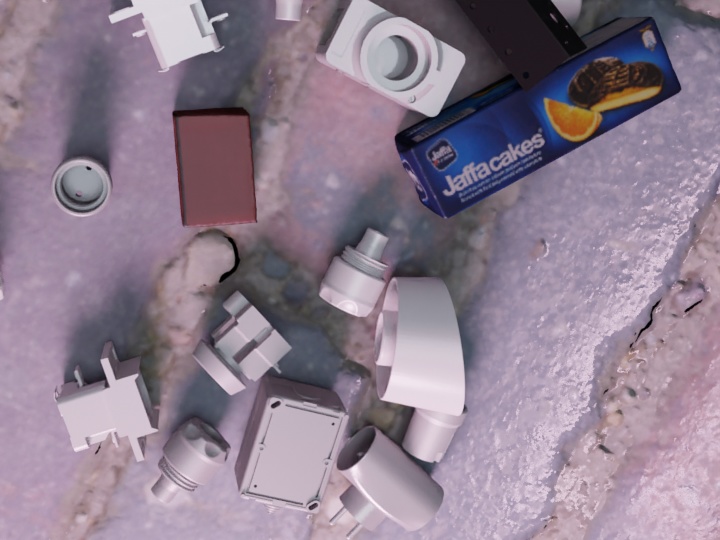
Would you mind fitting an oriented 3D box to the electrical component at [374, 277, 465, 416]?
[{"bbox_3d":[0.045,0.054,0.783,0.064,0.099,0.099,7,101,-7],"label":"electrical component"}]

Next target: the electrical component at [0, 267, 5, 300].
[{"bbox_3d":[-0.269,-0.006,0.734,0.043,0.043,0.062,-10,103,-9],"label":"electrical component"}]

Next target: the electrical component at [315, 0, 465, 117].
[{"bbox_3d":[0.021,-0.149,0.754,0.089,0.055,0.050,26,96,-16],"label":"electrical component"}]

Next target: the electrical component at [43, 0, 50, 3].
[{"bbox_3d":[-0.197,-0.209,0.703,0.055,0.048,0.066,0,102,-4],"label":"electrical component"}]

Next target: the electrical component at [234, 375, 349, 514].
[{"bbox_3d":[-0.054,0.133,0.799,0.062,0.061,0.096,15,99,-14],"label":"electrical component"}]

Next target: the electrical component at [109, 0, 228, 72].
[{"bbox_3d":[-0.126,-0.171,0.727,0.081,0.042,0.063,-22,107,-5],"label":"electrical component"}]

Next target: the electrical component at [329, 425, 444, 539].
[{"bbox_3d":[0.011,0.173,0.830,0.079,0.044,0.077,-46,107,1],"label":"electrical component"}]

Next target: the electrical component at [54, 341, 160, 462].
[{"bbox_3d":[-0.182,0.098,0.776,0.064,0.042,0.081,-17,105,-3],"label":"electrical component"}]

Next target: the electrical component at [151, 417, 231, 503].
[{"bbox_3d":[-0.129,0.144,0.796,0.043,0.043,0.062,38,94,-16],"label":"electrical component"}]

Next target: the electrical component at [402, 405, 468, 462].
[{"bbox_3d":[0.057,0.120,0.830,0.040,0.040,0.046,18,104,-15],"label":"electrical component"}]

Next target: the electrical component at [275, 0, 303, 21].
[{"bbox_3d":[-0.047,-0.202,0.735,0.043,0.043,0.062,2,103,-12],"label":"electrical component"}]

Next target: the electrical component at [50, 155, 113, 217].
[{"bbox_3d":[-0.190,-0.060,0.737,0.040,0.046,0.040,-2,103,-11],"label":"electrical component"}]

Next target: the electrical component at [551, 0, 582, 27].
[{"bbox_3d":[0.123,-0.195,0.772,0.078,0.040,0.040,-1,103,-11],"label":"electrical component"}]

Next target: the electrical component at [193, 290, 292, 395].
[{"bbox_3d":[-0.088,0.057,0.785,0.055,0.048,0.066,-43,107,-7],"label":"electrical component"}]

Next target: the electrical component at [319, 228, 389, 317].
[{"bbox_3d":[0.000,0.000,0.790,0.043,0.043,0.062,25,95,-15],"label":"electrical component"}]
